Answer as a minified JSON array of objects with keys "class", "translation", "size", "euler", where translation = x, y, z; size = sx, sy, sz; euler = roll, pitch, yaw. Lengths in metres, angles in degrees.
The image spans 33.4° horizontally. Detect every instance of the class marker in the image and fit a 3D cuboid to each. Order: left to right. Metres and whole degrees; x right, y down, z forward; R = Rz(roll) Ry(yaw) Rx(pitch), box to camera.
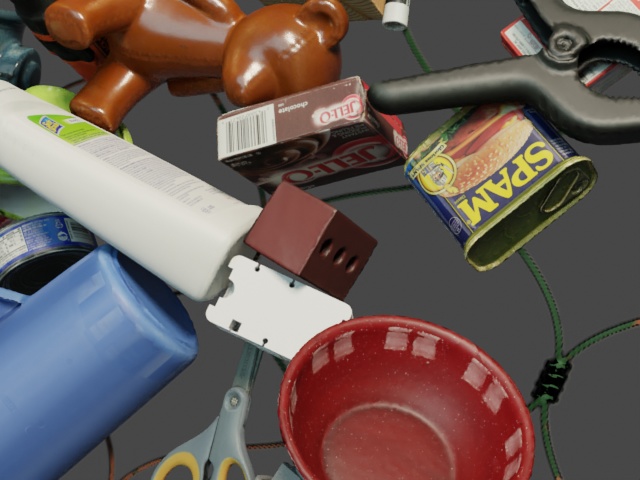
[{"class":"marker","translation":[0.064,-0.217,0.806],"size":[0.020,0.020,0.121],"euler":[3,77,25]}]

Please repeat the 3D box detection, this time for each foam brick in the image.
[{"class":"foam brick","translation":[-0.005,0.001,0.743],"size":[0.051,0.078,0.053],"euler":[31,89,30]}]

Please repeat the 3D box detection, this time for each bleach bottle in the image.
[{"class":"bleach bottle","translation":[-0.164,-0.049,0.772],"size":[0.251,0.102,0.068],"euler":[31,106,9]}]

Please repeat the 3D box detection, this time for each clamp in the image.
[{"class":"clamp","translation":[0.155,-0.125,0.686],"size":[0.210,0.036,0.164],"euler":[19,70,18]}]

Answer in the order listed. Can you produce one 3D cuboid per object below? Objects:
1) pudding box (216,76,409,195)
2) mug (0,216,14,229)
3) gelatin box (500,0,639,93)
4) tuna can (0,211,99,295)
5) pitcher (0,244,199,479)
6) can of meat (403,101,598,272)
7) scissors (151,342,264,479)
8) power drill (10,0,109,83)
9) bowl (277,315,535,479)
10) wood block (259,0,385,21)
[{"class":"pudding box","translation":[-0.004,-0.070,0.756],"size":[0.114,0.090,0.039],"euler":[-11,70,22]},{"class":"mug","translation":[-0.295,-0.068,0.892],"size":[0.093,0.081,0.117],"euler":[43,95,28]},{"class":"gelatin box","translation":[0.179,-0.138,0.725],"size":[0.089,0.030,0.073],"euler":[-38,65,10]},{"class":"tuna can","translation":[-0.215,0.014,0.830],"size":[0.086,0.086,0.034],"euler":[-29,67,14]},{"class":"pitcher","translation":[-0.218,0.106,0.778],"size":[0.243,0.149,0.145],"euler":[-38,55,7]},{"class":"can of meat","translation":[0.117,-0.044,0.712],"size":[0.102,0.057,0.084],"euler":[-40,61,9]},{"class":"scissors","translation":[-0.078,0.126,0.775],"size":[0.096,0.016,0.202],"euler":[-5,73,23]},{"class":"power drill","translation":[-0.166,-0.228,0.833],"size":[0.057,0.184,0.187],"euler":[21,76,24]},{"class":"bowl","translation":[0.049,0.125,0.669],"size":[0.162,0.055,0.162],"euler":[7,46,-8]},{"class":"wood block","translation":[0.008,-0.279,0.809],"size":[0.090,0.090,0.206],"euler":[2,76,25]}]
